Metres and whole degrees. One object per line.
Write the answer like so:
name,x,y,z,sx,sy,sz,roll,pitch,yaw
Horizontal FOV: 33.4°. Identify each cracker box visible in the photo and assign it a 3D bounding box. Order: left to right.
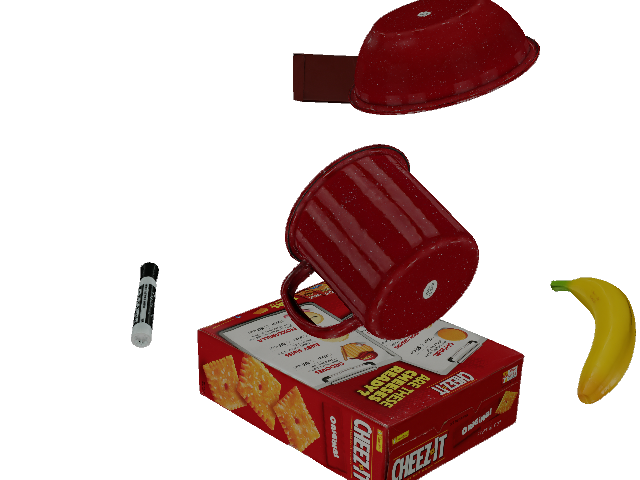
cracker box,0.029,0.110,0.865,0.163,0.072,0.214,-19,29,-40

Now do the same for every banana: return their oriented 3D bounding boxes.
banana,0.269,0.087,1.024,0.070,0.037,0.197,-29,22,18

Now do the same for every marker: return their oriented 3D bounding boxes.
marker,-0.171,0.060,1.043,0.020,0.020,0.121,0,33,-5

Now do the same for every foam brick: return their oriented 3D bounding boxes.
foam brick,0.012,-0.175,1.155,0.078,0.051,0.053,0,11,-14

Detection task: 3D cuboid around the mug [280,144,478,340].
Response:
mug,0.030,0.012,0.630,0.117,0.082,0.093,-38,-33,-4

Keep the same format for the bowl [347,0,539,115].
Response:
bowl,0.093,-0.161,0.871,0.162,0.055,0.162,-15,25,7
